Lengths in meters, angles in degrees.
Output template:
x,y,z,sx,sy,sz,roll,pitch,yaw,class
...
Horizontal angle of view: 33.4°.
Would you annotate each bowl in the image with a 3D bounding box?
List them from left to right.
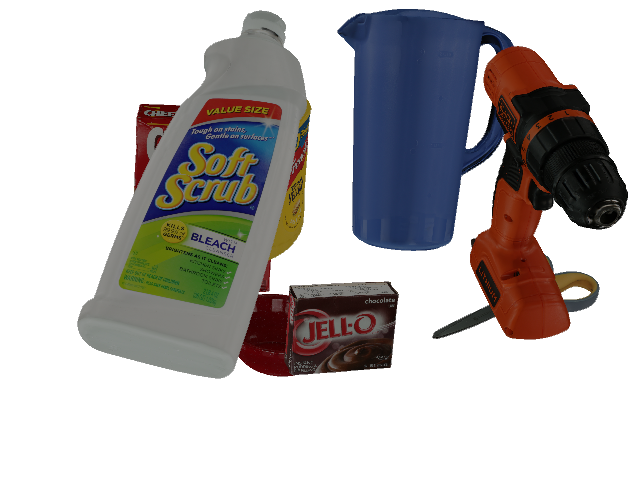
x,y,z,sx,sy,sz,roll,pitch,yaw,class
-0.052,0.127,1.360,0.162,0.055,0.162,5,23,-2,bowl

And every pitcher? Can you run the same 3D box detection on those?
x,y,z,sx,sy,sz,roll,pitch,yaw,class
0.105,-0.117,1.114,0.149,0.243,0.144,12,15,33,pitcher

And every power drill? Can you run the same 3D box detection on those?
x,y,z,sx,sy,sz,roll,pitch,yaw,class
0.158,-0.020,0.761,0.057,0.188,0.184,-5,40,-8,power drill

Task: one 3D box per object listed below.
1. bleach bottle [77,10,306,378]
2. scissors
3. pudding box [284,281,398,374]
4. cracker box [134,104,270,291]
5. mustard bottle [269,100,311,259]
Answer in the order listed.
x,y,z,sx,sy,sz,roll,pitch,yaw,class
-0.072,-0.043,0.695,0.102,0.250,0.068,14,-24,-2,bleach bottle
0.158,0.044,0.944,0.201,0.016,0.096,-7,35,-29,scissors
0.021,0.091,1.118,0.113,0.090,0.039,-3,26,-16,pudding box
-0.135,-0.046,1.257,0.164,0.214,0.072,2,22,-6,cracker box
-0.042,-0.081,0.995,0.058,0.192,0.096,18,39,16,mustard bottle
